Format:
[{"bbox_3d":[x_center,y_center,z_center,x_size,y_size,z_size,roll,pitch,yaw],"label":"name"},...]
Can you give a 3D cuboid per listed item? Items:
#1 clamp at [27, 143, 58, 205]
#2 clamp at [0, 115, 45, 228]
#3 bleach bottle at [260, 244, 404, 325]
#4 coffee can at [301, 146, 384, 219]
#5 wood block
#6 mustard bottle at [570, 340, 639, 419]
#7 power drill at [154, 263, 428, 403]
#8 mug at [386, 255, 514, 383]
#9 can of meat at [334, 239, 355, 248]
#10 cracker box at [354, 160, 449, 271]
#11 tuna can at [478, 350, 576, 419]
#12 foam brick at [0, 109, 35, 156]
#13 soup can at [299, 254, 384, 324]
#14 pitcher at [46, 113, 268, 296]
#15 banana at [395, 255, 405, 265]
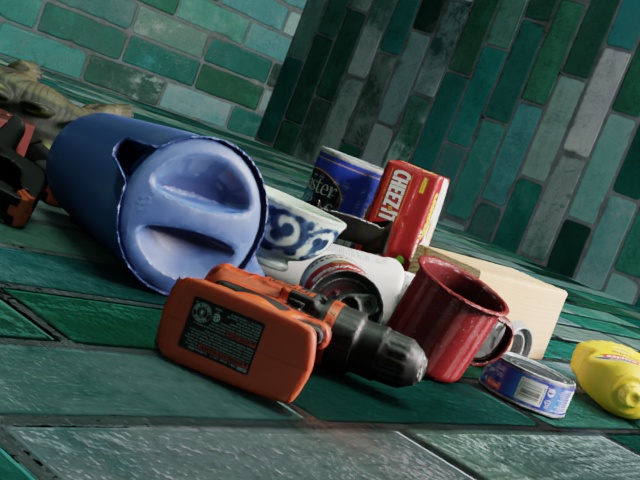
[{"bbox_3d":[-0.276,-0.069,1.138,0.120,0.039,0.171,18,7,2],"label":"clamp"},{"bbox_3d":[-0.300,-0.075,0.963,0.210,0.036,0.164,37,23,34],"label":"clamp"},{"bbox_3d":[-0.044,0.017,1.082,0.250,0.068,0.102,18,4,-4],"label":"bleach bottle"},{"bbox_3d":[0.024,-0.047,1.472,0.103,0.140,0.103,21,6,-3],"label":"coffee can"},{"bbox_3d":[0.184,0.074,1.211,0.090,0.091,0.205,26,8,39],"label":"wood block"},{"bbox_3d":[0.326,0.153,1.155,0.096,0.058,0.191,21,7,8],"label":"mustard bottle"},{"bbox_3d":[-0.021,0.068,0.751,0.184,0.057,0.187,19,3,12],"label":"power drill"},{"bbox_3d":[0.118,0.077,0.955,0.117,0.081,0.093,23,17,-21],"label":"mug"},{"bbox_3d":[0.009,0.004,1.375,0.084,0.057,0.102,20,8,0],"label":"can of meat"},{"bbox_3d":[0.096,-0.011,1.300,0.072,0.164,0.213,20,6,9],"label":"cracker box"},{"bbox_3d":[0.194,0.133,0.999,0.086,0.034,0.086,21,6,-3],"label":"tuna can"},{"bbox_3d":[-0.369,-0.120,1.201,0.053,0.051,0.078,24,7,18],"label":"foam brick"},{"bbox_3d":[0.017,0.052,0.951,0.068,0.068,0.102,21,6,-7],"label":"soup can"},{"bbox_3d":[-0.151,-0.037,0.951,0.144,0.149,0.243,-7,17,-29],"label":"pitcher"},{"bbox_3d":[-0.009,0.018,1.161,0.197,0.069,0.037,21,-29,-6],"label":"banana"}]
